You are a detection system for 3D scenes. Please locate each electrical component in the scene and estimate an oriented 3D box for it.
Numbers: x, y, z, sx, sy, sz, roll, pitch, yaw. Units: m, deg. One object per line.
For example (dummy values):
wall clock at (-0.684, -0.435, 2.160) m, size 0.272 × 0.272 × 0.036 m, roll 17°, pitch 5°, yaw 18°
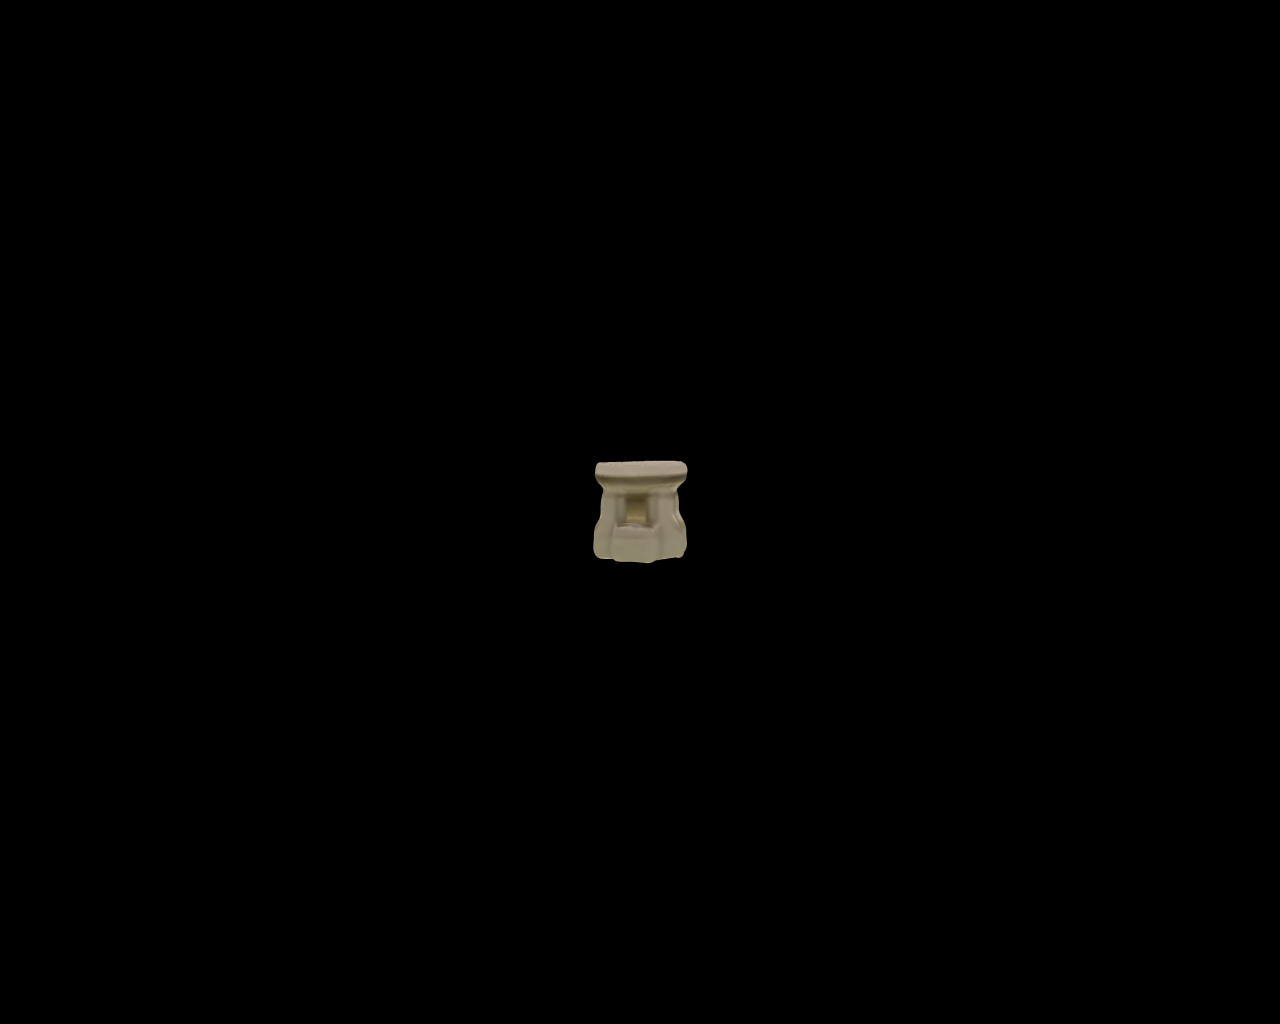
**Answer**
electrical component at (0.001, -0.003, 0.650) m, size 0.058 × 0.057 × 0.078 m, roll 1°, pitch 5°, yaw 7°
